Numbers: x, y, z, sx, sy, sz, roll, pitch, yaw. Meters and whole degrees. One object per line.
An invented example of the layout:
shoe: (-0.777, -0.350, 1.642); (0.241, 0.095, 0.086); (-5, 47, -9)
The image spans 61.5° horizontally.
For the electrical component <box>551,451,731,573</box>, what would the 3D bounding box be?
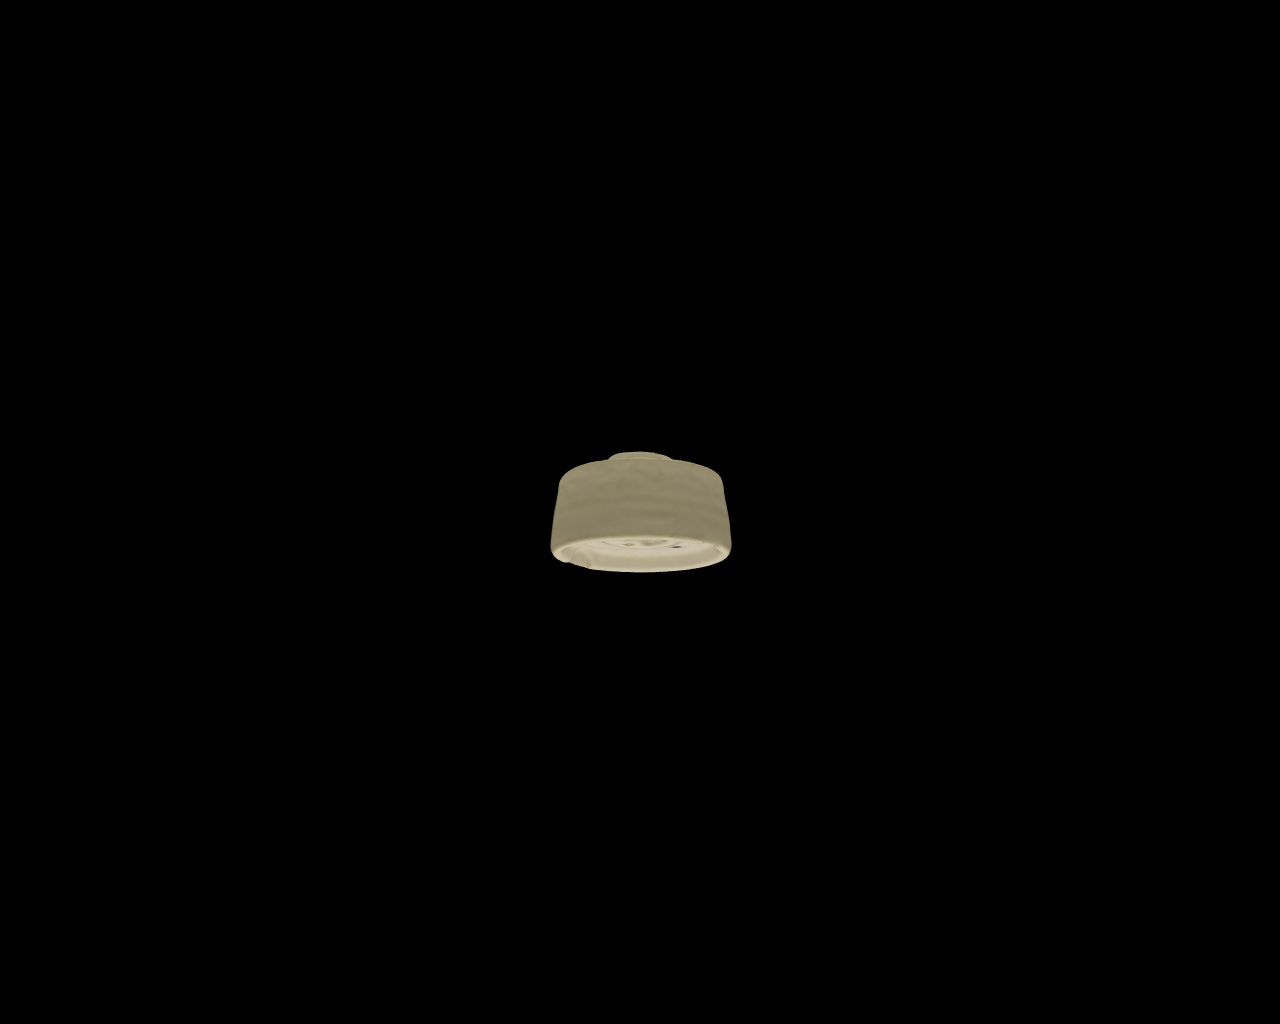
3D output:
electrical component: (0.001, -0.003, 0.650); (0.108, 0.060, 0.108); (0, -14, 0)
